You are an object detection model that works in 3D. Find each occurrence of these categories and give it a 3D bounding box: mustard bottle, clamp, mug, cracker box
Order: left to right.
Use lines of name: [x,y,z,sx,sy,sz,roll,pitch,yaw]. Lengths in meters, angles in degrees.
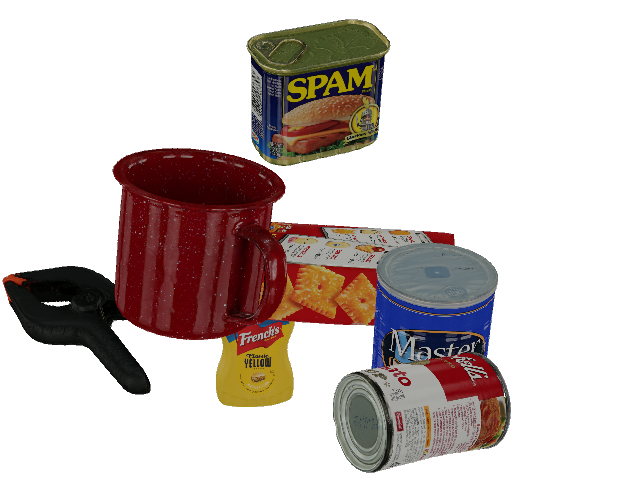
clamp: [-0.172,0.054,0.859,0.172,0.039,0.120,22,38,23]
mug: [-0.062,0.006,0.583,0.117,0.081,0.093,26,27,36]
mustard bottle: [-0.080,0.109,1.313,0.096,0.192,0.058,-1,20,-10]
cracker box: [0.034,0.037,1.134,0.214,0.072,0.164,4,15,6]

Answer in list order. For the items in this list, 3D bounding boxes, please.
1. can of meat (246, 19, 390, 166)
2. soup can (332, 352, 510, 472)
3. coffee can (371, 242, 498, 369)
can of meat: [-0.003,-0.110,0.795,0.102,0.084,0.057,-14,41,-20]
soup can: [0.068,0.116,0.722,0.102,0.068,0.069,-5,2,-31]
coffee can: [0.097,0.087,0.934,0.103,0.140,0.103,1,28,-1]
